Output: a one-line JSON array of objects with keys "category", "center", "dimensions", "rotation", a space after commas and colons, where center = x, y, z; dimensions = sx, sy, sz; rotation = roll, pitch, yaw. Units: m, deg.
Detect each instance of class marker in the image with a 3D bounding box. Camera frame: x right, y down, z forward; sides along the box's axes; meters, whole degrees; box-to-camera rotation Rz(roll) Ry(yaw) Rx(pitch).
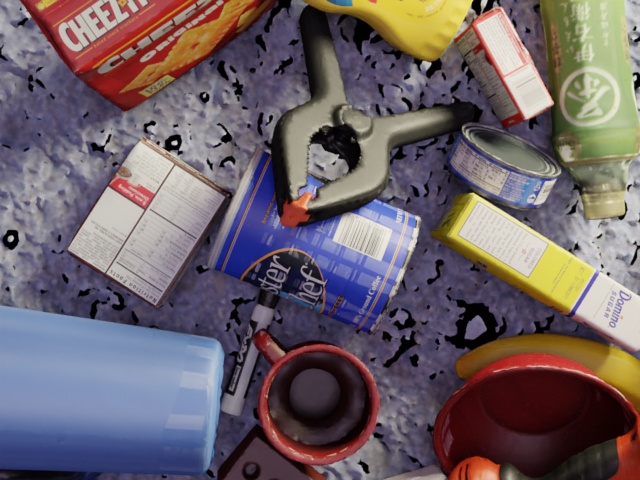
[{"category": "marker", "center": [-0.055, 0.085, 0.880], "dimensions": [0.020, 0.020, 0.121], "rotation": [19, 91, -3]}]

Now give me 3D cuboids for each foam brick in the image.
[{"category": "foam brick", "center": [-0.038, 0.196, 0.868], "dimensions": [0.078, 0.051, 0.053], "rotation": [38, 90, -3]}]

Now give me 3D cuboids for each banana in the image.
[{"category": "banana", "center": [0.213, 0.114, 0.882], "dimensions": [0.197, 0.037, 0.069], "rotation": [21, 91, -3]}]

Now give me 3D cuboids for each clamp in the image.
[{"category": "clamp", "center": [0.014, -0.092, 0.822], "dimensions": [0.164, 0.036, 0.209], "rotation": [38, 51, 2]}]

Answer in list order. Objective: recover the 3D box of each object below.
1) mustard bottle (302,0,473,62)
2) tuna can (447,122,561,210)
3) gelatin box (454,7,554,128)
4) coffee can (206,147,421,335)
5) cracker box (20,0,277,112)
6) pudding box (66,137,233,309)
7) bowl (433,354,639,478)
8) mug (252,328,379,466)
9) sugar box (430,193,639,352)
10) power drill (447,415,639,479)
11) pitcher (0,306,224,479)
[{"category": "mustard bottle", "center": [0.028, -0.219, 0.827], "dimensions": [0.191, 0.058, 0.096], "rotation": [22, 100, -22]}, {"category": "tuna can", "center": [0.145, -0.059, 0.849], "dimensions": [0.086, 0.086, 0.034], "rotation": [22, 114, -3]}, {"category": "gelatin box", "center": [0.147, -0.137, 0.855], "dimensions": [0.030, 0.073, 0.089], "rotation": [-29, 92, -3]}, {"category": "coffee can", "center": [-0.006, 0.001, 0.838], "dimensions": [0.140, 0.103, 0.103], "rotation": [23, 91, -3]}, {"category": "cracker box", "center": [-0.110, -0.174, 0.773], "dimensions": [0.164, 0.214, 0.072], "rotation": [-36, 92, -1]}, {"category": "pudding box", "center": [-0.137, -0.014, 0.865], "dimensions": [0.090, 0.039, 0.113], "rotation": [33, 93, -2]}, {"category": "bowl", "center": [0.171, 0.143, 0.852], "dimensions": [0.162, 0.055, 0.162], "rotation": [4, 126, 6]}, {"category": "mug", "center": [-0.011, 0.116, 0.851], "dimensions": [0.117, 0.081, 0.093], "rotation": [44, 90, -3]}, {"category": "sugar box", "center": [0.177, 0.025, 0.851], "dimensions": [0.176, 0.093, 0.048], "rotation": [34, 91, -2]}, {"category": "power drill", "center": [0.218, 0.214, 0.825], "dimensions": [0.188, 0.057, 0.184], "rotation": [-31, 116, 26]}, {"category": "pitcher", "center": [-0.201, 0.127, 0.831], "dimensions": [0.242, 0.149, 0.145], "rotation": [6, 76, -6]}]
